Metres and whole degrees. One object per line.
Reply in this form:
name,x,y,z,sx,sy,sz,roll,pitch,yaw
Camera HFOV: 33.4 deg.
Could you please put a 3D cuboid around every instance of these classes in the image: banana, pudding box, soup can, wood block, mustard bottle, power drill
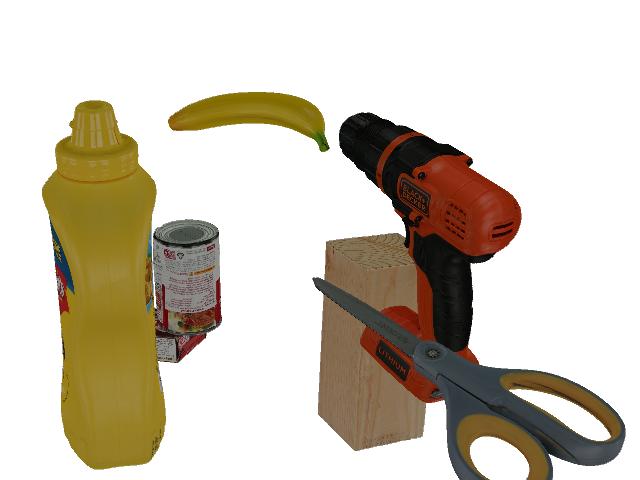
banana,-0.077,-0.145,1.235,0.198,0.037,0.069,8,41,16
pudding box,-0.207,0.114,1.301,0.114,0.039,0.090,2,14,16
soup can,-0.137,0.037,1.097,0.068,0.102,0.068,0,23,0
wood block,0.059,0.106,1.140,0.090,0.206,0.091,-7,22,-25
mustard bottle,-0.114,0.019,0.568,0.058,0.192,0.096,-4,27,-12
power drill,0.069,0.011,0.796,0.057,0.188,0.185,-17,34,-25

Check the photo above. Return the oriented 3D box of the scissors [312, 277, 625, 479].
scissors,0.056,0.077,0.559,0.202,0.016,0.096,20,42,27
